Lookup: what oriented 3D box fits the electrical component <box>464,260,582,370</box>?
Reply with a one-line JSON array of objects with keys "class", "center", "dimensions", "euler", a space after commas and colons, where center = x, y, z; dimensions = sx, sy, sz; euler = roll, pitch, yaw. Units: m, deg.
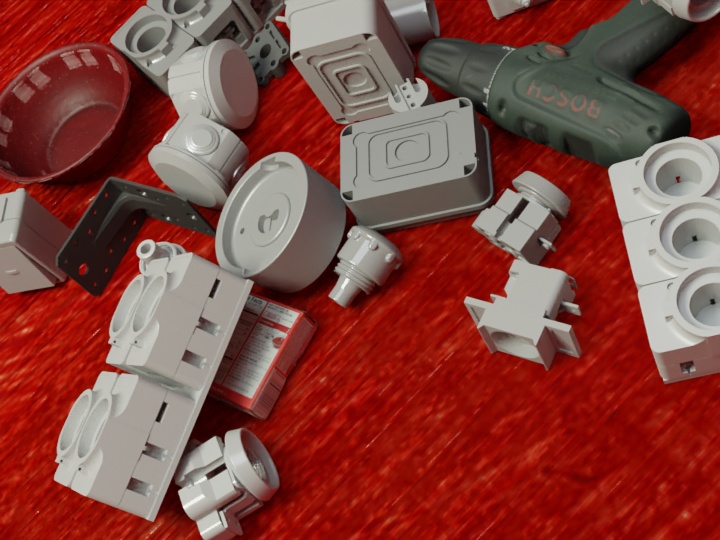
[{"class": "electrical component", "center": [0.121, 0.030, 0.767], "dimensions": [0.081, 0.042, 0.063], "euler": [16, 66, 29]}]

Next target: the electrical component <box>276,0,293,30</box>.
[{"class": "electrical component", "center": [-0.041, -0.233, 0.985], "dimensions": [0.079, 0.043, 0.077], "euler": [16, 70, 30]}]

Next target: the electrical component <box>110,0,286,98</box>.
[{"class": "electrical component", "center": [-0.154, -0.241, 1.027], "dimensions": [0.150, 0.061, 0.089], "euler": [-48, 55, -7]}]

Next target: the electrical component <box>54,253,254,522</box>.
[{"class": "electrical component", "center": [-0.161, 0.082, 0.810], "dimensions": [0.105, 0.060, 0.186], "euler": [-6, 59, 61]}]

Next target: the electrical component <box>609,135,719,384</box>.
[{"class": "electrical component", "center": [0.230, -0.011, 0.729], "dimensions": [0.089, 0.061, 0.150], "euler": [-15, 58, 16]}]

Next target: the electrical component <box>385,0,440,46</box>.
[{"class": "electrical component", "center": [0.025, -0.215, 0.945], "dimensions": [0.081, 0.043, 0.043], "euler": [-12, 59, 18]}]

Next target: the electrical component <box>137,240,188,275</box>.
[{"class": "electrical component", "center": [-0.163, -0.003, 0.897], "dimensions": [0.043, 0.062, 0.043], "euler": [-11, 59, 19]}]

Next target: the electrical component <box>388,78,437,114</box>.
[{"class": "electrical component", "center": [0.047, -0.131, 0.886], "dimensions": [0.040, 0.046, 0.040], "euler": [-11, 59, 18]}]

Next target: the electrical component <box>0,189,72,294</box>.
[{"class": "electrical component", "center": [-0.308, -0.025, 0.952], "dimensions": [0.062, 0.096, 0.061], "euler": [-9, 60, 19]}]

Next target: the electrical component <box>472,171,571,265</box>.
[{"class": "electrical component", "center": [0.124, -0.040, 0.803], "dimensions": [0.066, 0.048, 0.055], "euler": [35, 88, 34]}]

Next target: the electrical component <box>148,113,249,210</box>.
[{"class": "electrical component", "center": [-0.137, -0.092, 0.926], "dimensions": [0.080, 0.080, 0.051], "euler": [18, 66, 31]}]

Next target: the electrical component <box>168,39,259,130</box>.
[{"class": "electrical component", "center": [-0.130, -0.163, 0.963], "dimensions": [0.051, 0.080, 0.080], "euler": [-7, 60, 26]}]

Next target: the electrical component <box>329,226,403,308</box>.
[{"class": "electrical component", "center": [0.000, 0.000, 0.836], "dimensions": [0.048, 0.048, 0.062], "euler": [32, 85, 34]}]

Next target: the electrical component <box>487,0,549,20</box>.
[{"class": "electrical component", "center": [0.131, -0.266, 0.916], "dimensions": [0.062, 0.061, 0.096], "euler": [-17, 57, 15]}]

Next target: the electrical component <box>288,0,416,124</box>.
[{"class": "electrical component", "center": [-0.005, -0.180, 0.896], "dimensions": [0.078, 0.113, 0.057], "euler": [-11, 62, 18]}]

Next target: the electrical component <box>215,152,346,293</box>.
[{"class": "electrical component", "center": [-0.058, -0.033, 0.863], "dimensions": [0.108, 0.060, 0.108], "euler": [-26, 51, 37]}]

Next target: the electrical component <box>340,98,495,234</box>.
[{"class": "electrical component", "center": [0.046, -0.080, 0.852], "dimensions": [0.113, 0.057, 0.078], "euler": [-11, 59, 18]}]

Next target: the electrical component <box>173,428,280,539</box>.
[{"class": "electrical component", "center": [-0.096, 0.152, 0.785], "dimensions": [0.057, 0.058, 0.078], "euler": [-32, 55, 8]}]

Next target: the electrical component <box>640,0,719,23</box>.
[{"class": "electrical component", "center": [0.232, -0.208, 0.763], "dimensions": [0.066, 0.048, 0.055], "euler": [-37, 52, 4]}]
